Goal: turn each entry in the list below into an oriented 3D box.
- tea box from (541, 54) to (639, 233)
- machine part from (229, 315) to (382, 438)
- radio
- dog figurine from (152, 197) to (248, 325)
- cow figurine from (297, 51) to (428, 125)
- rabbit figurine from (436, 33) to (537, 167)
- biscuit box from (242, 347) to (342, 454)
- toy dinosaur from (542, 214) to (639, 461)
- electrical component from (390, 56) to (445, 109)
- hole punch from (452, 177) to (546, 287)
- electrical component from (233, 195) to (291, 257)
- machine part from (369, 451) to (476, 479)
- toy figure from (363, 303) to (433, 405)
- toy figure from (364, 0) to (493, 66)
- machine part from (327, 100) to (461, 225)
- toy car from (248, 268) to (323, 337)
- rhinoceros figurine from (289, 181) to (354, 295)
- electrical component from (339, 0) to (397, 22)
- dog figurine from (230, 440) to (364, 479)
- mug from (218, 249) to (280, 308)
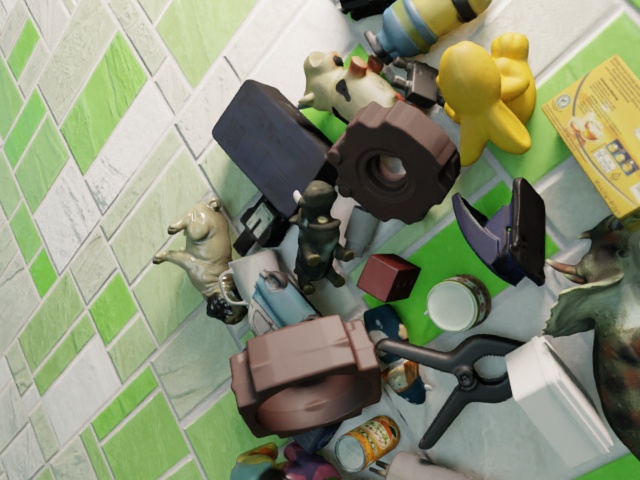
[{"bbox_3d":[0.335,-0.106,0.593,0.098,0.068,0.170,-34,56,29],"label":"tea box"},{"bbox_3d":[-0.018,0.198,0.770,0.201,0.200,0.087,-17,53,-5],"label":"machine part"},{"bbox_3d":[-0.069,-0.153,0.891,0.230,0.073,0.131,47,115,22],"label":"radio"},{"bbox_3d":[-0.178,0.039,0.969,0.191,0.121,0.172,37,115,12],"label":"dog figurine"},{"bbox_3d":[0.048,-0.207,0.798,0.195,0.085,0.127,48,129,13],"label":"cow figurine"},{"bbox_3d":[0.191,-0.173,0.652,0.122,0.173,0.162,-9,83,30],"label":"rabbit figurine"},{"bbox_3d":[-0.057,0.261,0.904,0.203,0.059,0.062,40,112,27],"label":"biscuit box"},{"bbox_3d":[0.373,0.170,0.581,0.192,0.131,0.404,-22,85,48],"label":"toy dinosaur"},{"bbox_3d":[0.142,-0.218,0.747,0.021,0.094,0.063,139,145,-60],"label":"electrical component"},{"bbox_3d":[0.222,-0.004,0.663,0.092,0.142,0.116,-7,69,33],"label":"hole punch"},{"bbox_3d":[-0.098,-0.021,0.928,0.075,0.047,0.119,47,116,24],"label":"electrical component"},{"bbox_3d":[0.177,0.356,0.737,0.244,0.079,0.079,12,98,34],"label":"machine part"},{"bbox_3d":[0.110,0.172,0.791,0.154,0.058,0.064,68,161,10],"label":"toy figure"},{"bbox_3d":[0.150,-0.307,0.731,0.180,0.082,0.089,-35,84,26],"label":"toy figure"},{"bbox_3d":[0.098,-0.100,0.733,0.180,0.056,0.179,21,139,19],"label":"machine part"},{"bbox_3d":[-0.058,0.124,0.840,0.103,0.109,0.161,-43,92,-3],"label":"toy car"},{"bbox_3d":[-0.002,-0.002,0.818,0.190,0.073,0.112,96,157,-45],"label":"rhinoceros figurine"},{"bbox_3d":[0.093,-0.394,0.779,0.134,0.058,0.114,-2,93,35],"label":"electrical component"},{"bbox_3d":[-0.011,0.394,0.815,0.219,0.191,0.108,8,90,49],"label":"dog figurine"},{"bbox_3d":[-0.111,0.080,0.910,0.081,0.109,0.107,-21,88,58],"label":"mug"}]
